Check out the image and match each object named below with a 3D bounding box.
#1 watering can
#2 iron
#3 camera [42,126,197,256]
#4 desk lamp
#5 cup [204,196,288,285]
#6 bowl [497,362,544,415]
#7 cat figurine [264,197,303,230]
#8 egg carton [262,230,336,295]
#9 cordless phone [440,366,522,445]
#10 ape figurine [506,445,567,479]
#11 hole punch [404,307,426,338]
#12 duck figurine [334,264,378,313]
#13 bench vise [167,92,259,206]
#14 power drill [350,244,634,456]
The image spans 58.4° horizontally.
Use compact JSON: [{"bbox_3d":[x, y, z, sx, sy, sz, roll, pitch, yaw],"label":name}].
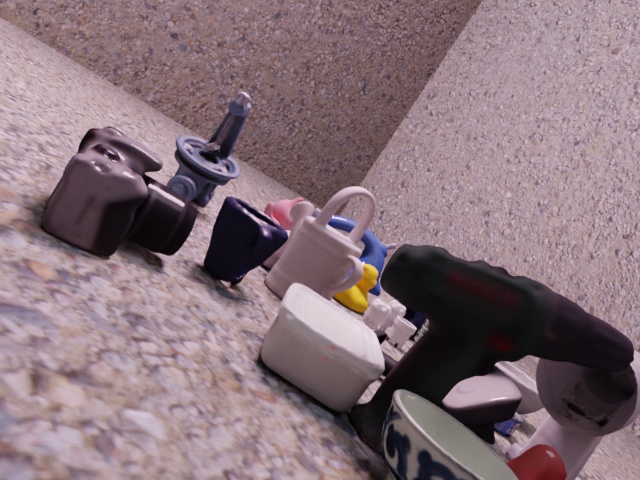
[{"bbox_3d":[0.006,0.002,0.841,0.172,0.194,0.101,36,6,22],"label":"watering can"},{"bbox_3d":[0.035,0.010,1.207,0.259,0.141,0.118,32,6,-16],"label":"iron"},{"bbox_3d":[-0.191,-0.043,0.584,0.137,0.101,0.143,31,6,-24],"label":"camera"},{"bbox_3d":[0.339,0.224,0.739,0.117,0.213,0.204,38,7,41],"label":"desk lamp"},{"bbox_3d":[-0.096,0.011,0.698,0.092,0.095,0.117,31,6,-25],"label":"cup"},{"bbox_3d":[0.336,0.269,1.055,0.167,0.074,0.167,33,6,-3],"label":"bowl"},{"bbox_3d":[-0.081,-0.041,1.105,0.067,0.117,0.128,36,6,24],"label":"cat figurine"},{"bbox_3d":[-0.028,0.041,0.957,0.150,0.069,0.107,34,6,5],"label":"egg carton"},{"bbox_3d":[0.240,0.169,0.793,0.094,0.185,0.147,33,6,-9],"label":"cordless phone"},{"bbox_3d":[0.176,0.218,0.491,0.076,0.092,0.078,35,6,14],"label":"ape figurine"},{"bbox_3d":[0.190,0.146,1.186,0.101,0.091,0.108,32,6,-18],"label":"hole punch"},{"bbox_3d":[0.073,0.084,1.077,0.077,0.086,0.105,37,6,29],"label":"duck figurine"},{"bbox_3d":[-0.193,-0.169,1.027,0.122,0.219,0.207,31,6,-22],"label":"bench vise"},{"bbox_3d":[0.136,0.117,0.530,0.229,0.208,0.076,34,6,3],"label":"power drill"}]
